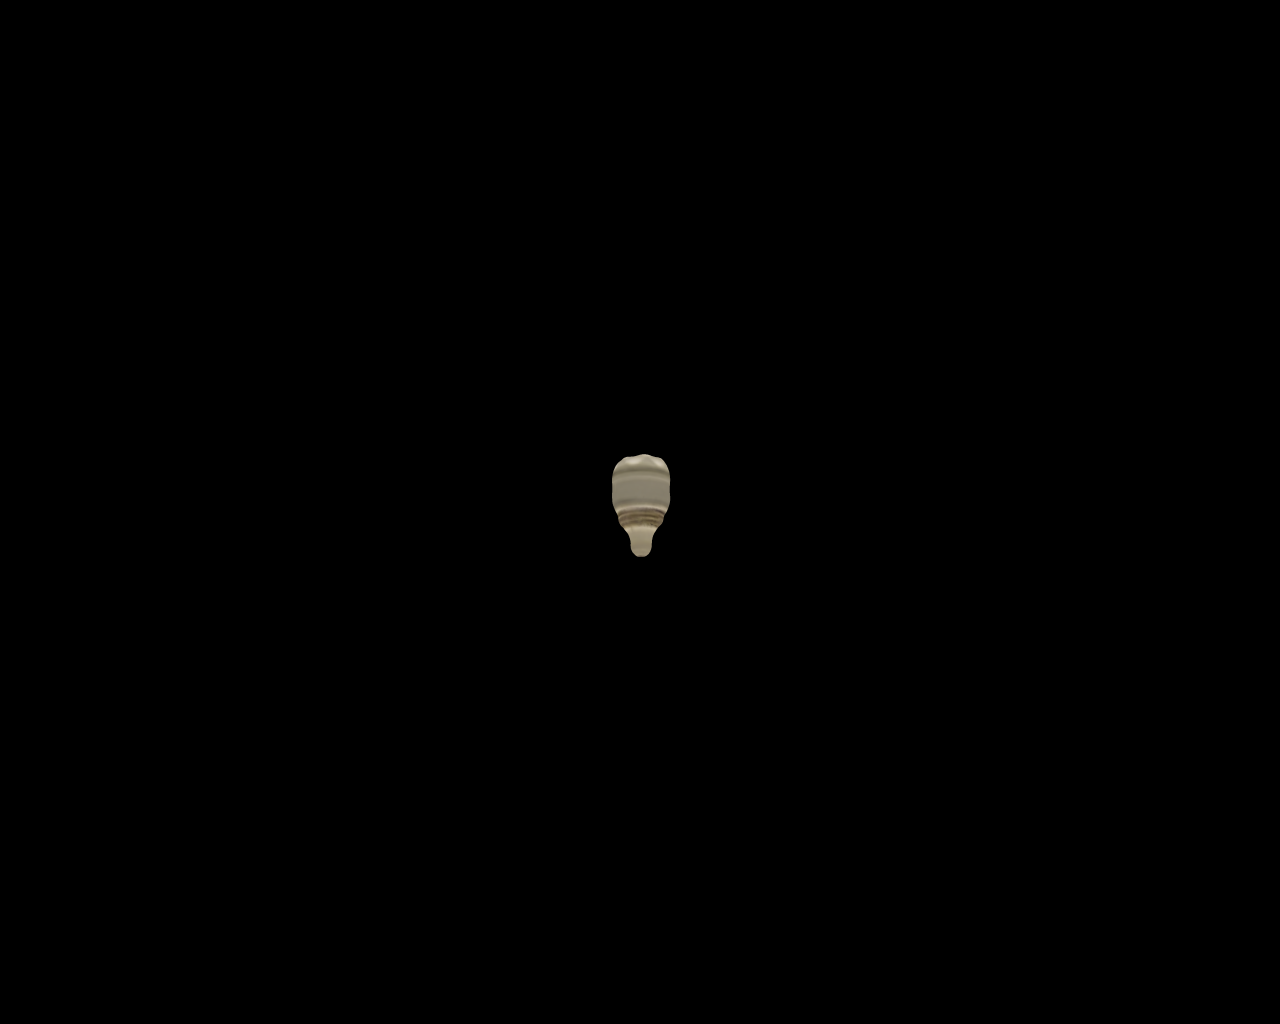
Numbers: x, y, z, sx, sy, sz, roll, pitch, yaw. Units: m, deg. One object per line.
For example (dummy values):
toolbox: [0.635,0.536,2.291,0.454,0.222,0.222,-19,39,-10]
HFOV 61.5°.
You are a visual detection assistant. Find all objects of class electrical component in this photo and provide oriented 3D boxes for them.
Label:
electrical component: [0.001,-0.003,0.650,0.035,0.061,0.035,0,-13,0]
